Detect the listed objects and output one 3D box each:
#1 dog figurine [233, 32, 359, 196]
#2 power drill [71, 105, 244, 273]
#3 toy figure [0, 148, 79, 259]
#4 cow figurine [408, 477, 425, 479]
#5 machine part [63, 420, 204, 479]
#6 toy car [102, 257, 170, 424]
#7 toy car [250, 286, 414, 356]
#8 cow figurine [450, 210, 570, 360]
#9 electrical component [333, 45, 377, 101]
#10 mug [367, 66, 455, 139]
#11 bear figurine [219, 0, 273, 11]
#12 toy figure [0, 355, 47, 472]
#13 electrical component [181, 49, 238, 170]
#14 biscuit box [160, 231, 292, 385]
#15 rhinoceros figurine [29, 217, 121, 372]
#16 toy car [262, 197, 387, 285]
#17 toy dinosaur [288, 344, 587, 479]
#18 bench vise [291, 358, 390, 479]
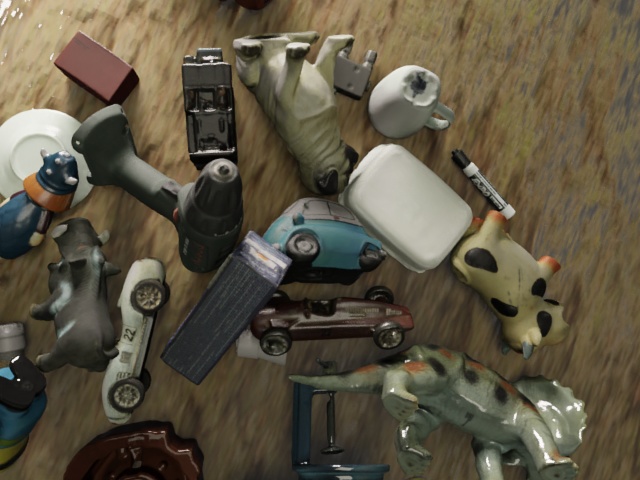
[{"bbox_3d":[-0.036,-0.157,0.679,0.121,0.173,0.190,-20,123,-30],"label":"dog figurine"},{"bbox_3d":[-0.171,-0.063,0.600,0.207,0.232,0.086,31,62,8],"label":"power drill"},{"bbox_3d":[-0.333,-0.045,0.633,0.064,0.058,0.154,41,102,-20],"label":"toy figure"},{"bbox_3d":[0.086,0.393,0.695,0.167,0.068,0.098,-25,98,-6],"label":"cow figurine"},{"bbox_3d":[-0.222,0.310,0.659,0.179,0.056,0.179,0,89,-6],"label":"machine part"},{"bbox_3d":[-0.224,0.120,0.651,0.056,0.073,0.201,13,88,-11],"label":"toy car"},{"bbox_3d":[0.014,0.094,0.666,0.202,0.089,0.053,-3,118,-1],"label":"toy car"},{"bbox_3d":[0.252,0.069,0.709,0.195,0.085,0.127,41,79,-8],"label":"cow figurine"},{"bbox_3d":[0.037,-0.215,0.714,0.063,0.021,0.094,22,86,-7],"label":"electrical component"},{"bbox_3d":[0.120,-0.171,0.682,0.109,0.107,0.081,30,87,-4],"label":"mug"},{"bbox_3d":[-0.116,-0.381,0.645,0.120,0.132,0.195,-43,101,-8],"label":"bear figurine"},{"bbox_3d":[-0.356,0.200,0.594,0.180,0.082,0.089,-40,76,33],"label":"toy figure"},{"bbox_3d":[-0.130,-0.156,0.645,0.058,0.115,0.134,-3,92,-10],"label":"electrical component"},{"bbox_3d":[-0.113,0.083,0.621,0.063,0.059,0.202,36,122,-6],"label":"biscuit box"},{"bbox_3d":[-0.279,0.061,0.618,0.073,0.112,0.190,11,46,-42],"label":"rhinoceros figurine"},{"bbox_3d":[-0.001,-0.002,0.670,0.162,0.109,0.103,2,70,-18],"label":"toy car"},{"bbox_3d":[0.170,0.197,0.661,0.405,0.192,0.131,30,114,-1],"label":"toy dinosaur"},{"bbox_3d":[-0.011,0.271,0.660,0.224,0.128,0.240,-1,68,4],"label":"bench vise"}]
